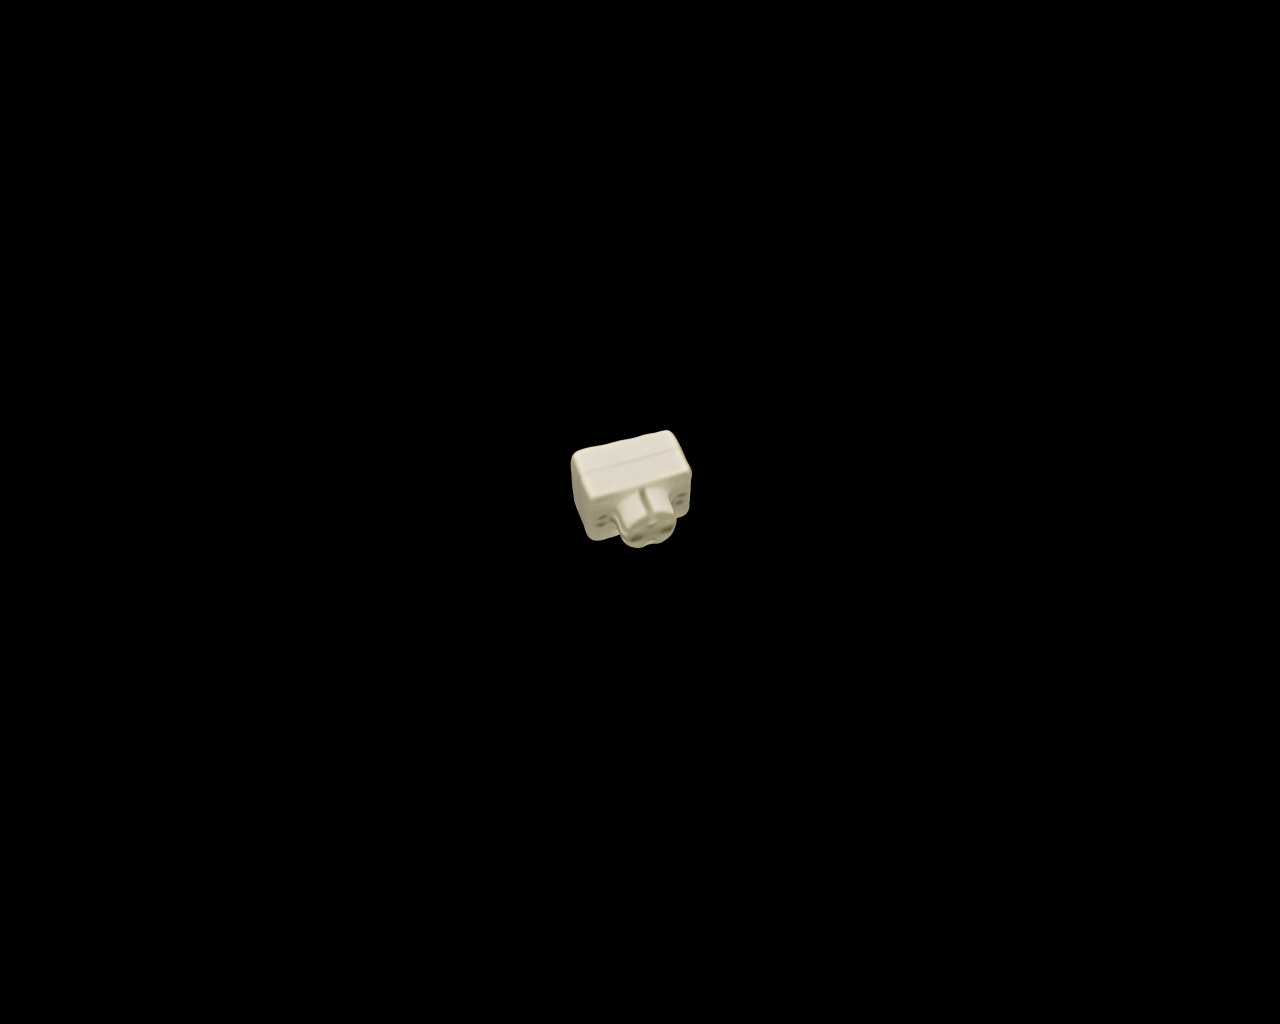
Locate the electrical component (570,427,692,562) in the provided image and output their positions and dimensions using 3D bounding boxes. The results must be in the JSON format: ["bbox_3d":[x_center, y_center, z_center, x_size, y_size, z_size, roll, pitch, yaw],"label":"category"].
[{"bbox_3d":[0.001,-0.003,0.650,0.066,0.077,0.047,-15,-35,-11],"label":"electrical component"}]
